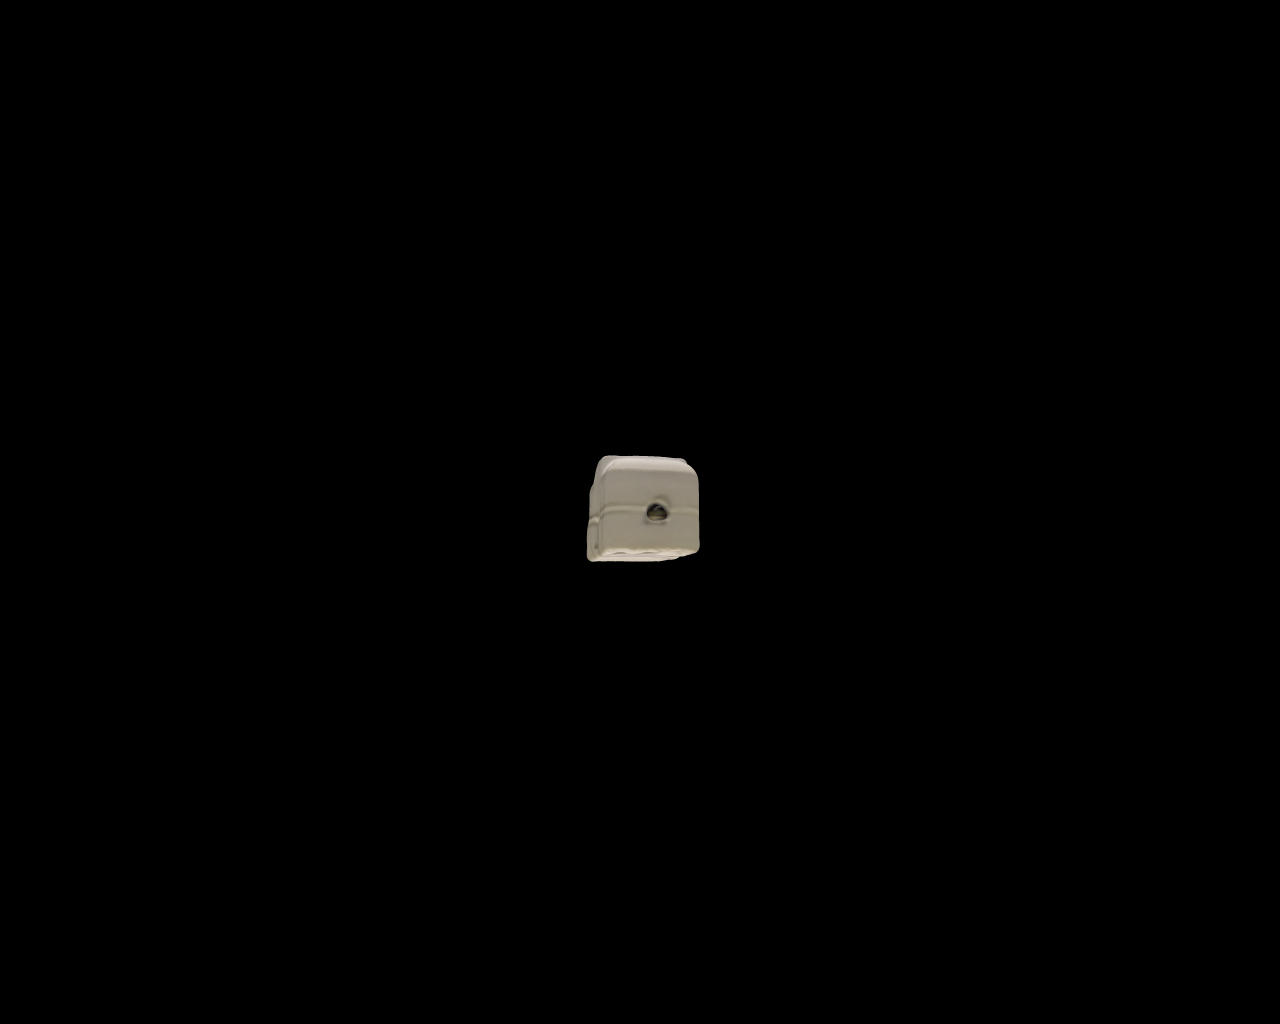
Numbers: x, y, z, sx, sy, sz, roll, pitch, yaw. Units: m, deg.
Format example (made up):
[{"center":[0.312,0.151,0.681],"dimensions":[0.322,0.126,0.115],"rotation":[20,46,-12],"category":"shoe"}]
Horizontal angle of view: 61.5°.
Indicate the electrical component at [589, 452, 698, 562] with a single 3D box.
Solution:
[{"center":[0.001,-0.003,0.650],"dimensions":[0.054,0.059,0.095],"rotation":[1,-7,-11],"category":"electrical component"}]
